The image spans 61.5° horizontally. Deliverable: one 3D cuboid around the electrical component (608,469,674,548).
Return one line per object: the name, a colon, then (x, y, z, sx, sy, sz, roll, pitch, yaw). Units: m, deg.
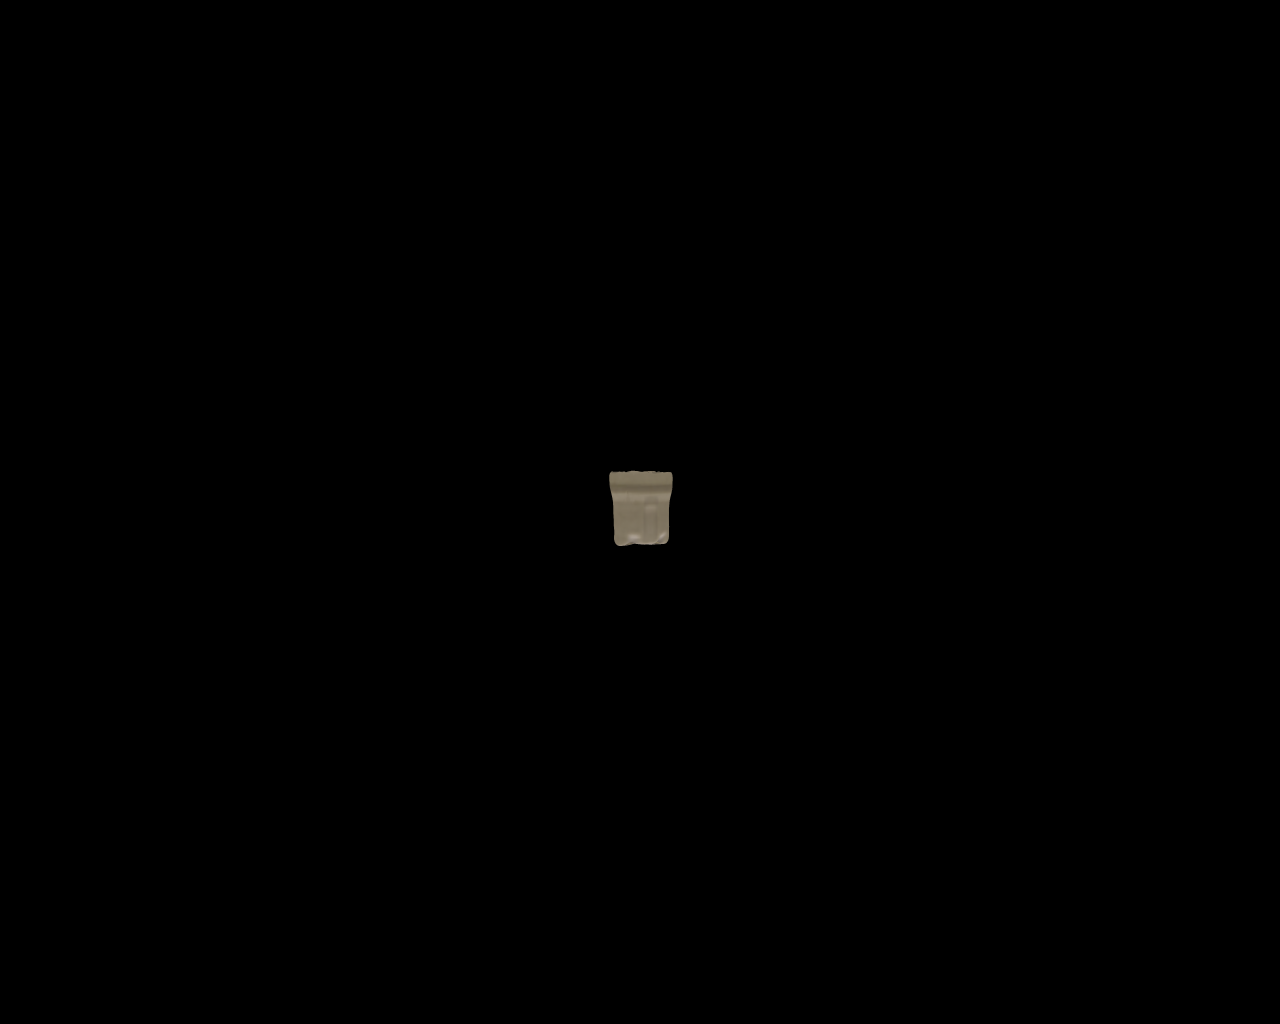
electrical component: (0.001, -0.003, 0.650, 0.040, 0.046, 0.040, 0, 3, 0)
